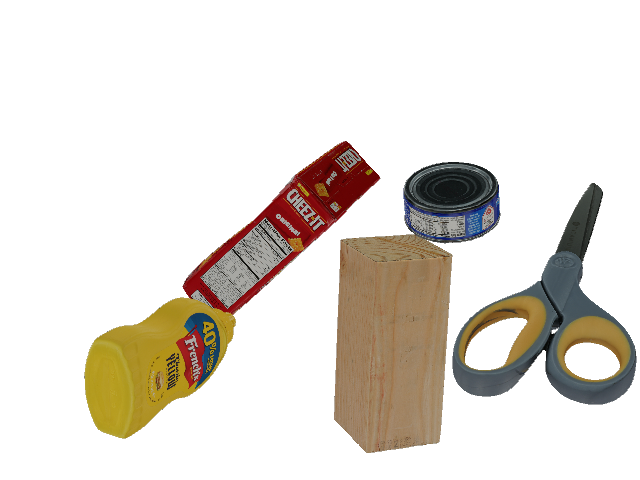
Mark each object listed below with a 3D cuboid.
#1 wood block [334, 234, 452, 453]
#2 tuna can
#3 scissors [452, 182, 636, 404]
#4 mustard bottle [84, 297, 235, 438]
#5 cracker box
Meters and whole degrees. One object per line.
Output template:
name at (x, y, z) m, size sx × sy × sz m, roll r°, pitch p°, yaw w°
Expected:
wood block at (0.074, 0.106, 1.121) m, size 0.090 × 0.206 × 0.091 m, roll -4°, pitch 16°, yaw -21°
tuna can at (0.116, -0.035, 0.950) m, size 0.086 × 0.034 × 0.086 m, roll -6°, pitch 34°, yaw 4°
scissors at (0.144, 0.026, 0.567) m, size 0.096 × 0.016 × 0.201 m, roll 19°, pitch 41°, yaw 34°
mustard bottle at (-0.141, 0.107, 1.017) m, size 0.058 × 0.096 × 0.191 m, roll 10°, pitch 21°, yaw 28°
cracker box at (-0.047, -0.011, 1.250) m, size 0.214 × 0.072 × 0.164 m, roll -42°, pitch 1°, yaw 29°
